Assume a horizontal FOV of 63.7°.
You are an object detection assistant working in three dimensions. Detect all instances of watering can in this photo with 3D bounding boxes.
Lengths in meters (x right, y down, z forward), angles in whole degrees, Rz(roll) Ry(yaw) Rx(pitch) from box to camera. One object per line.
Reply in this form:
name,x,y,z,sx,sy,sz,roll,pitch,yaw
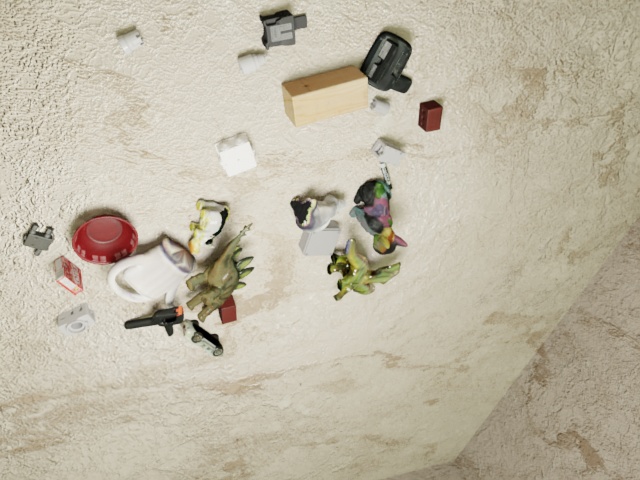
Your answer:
watering can,-0.455,0.113,1.504,0.224,0.106,0.342,-36,149,2

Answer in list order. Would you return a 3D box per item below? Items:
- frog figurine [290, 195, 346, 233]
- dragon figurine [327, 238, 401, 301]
frog figurine,0.005,-0.079,1.578,0.159,0.124,0.136,5,158,-42
dragon figurine,0.161,0.098,1.763,0.243,0.124,0.401,-7,151,-17
